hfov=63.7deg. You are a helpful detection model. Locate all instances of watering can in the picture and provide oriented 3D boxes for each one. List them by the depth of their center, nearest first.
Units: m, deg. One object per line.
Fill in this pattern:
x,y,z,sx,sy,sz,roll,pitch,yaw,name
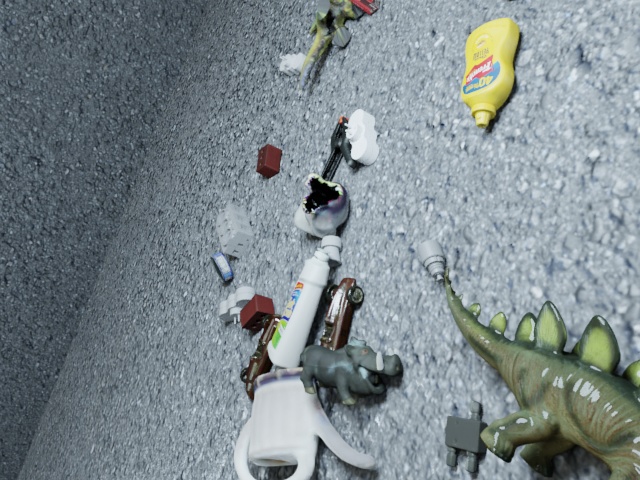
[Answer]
-0.038,0.347,0.967,0.344,0.103,0.230,-26,48,33,watering can

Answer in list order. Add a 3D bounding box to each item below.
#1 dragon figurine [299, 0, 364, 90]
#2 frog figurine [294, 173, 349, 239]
0.021,-0.626,1.478,0.407,0.121,0.246,-59,17,11,dragon figurine
0.004,-0.059,1.168,0.156,0.123,0.140,95,162,-56,frog figurine
